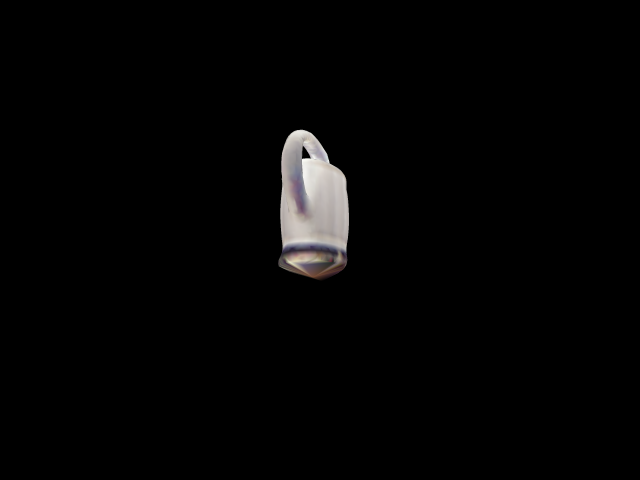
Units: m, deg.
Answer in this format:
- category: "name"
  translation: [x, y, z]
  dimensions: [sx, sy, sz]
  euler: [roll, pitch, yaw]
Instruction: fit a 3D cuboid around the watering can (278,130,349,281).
- category: "watering can"
  translation: [0.003, -0.043, 0.850]
  dimensions: [0.104, 0.227, 0.344]
  euler: [-4, -14, 14]
